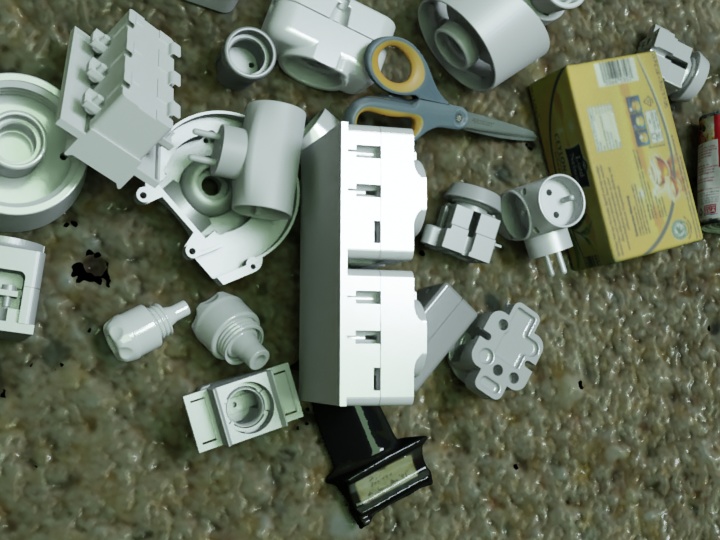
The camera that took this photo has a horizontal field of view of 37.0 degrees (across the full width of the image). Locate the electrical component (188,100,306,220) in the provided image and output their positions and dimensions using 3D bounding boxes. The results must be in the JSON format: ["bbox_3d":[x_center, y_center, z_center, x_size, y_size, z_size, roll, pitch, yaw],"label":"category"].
[{"bbox_3d":[-0.082,-0.081,0.762,0.079,0.043,0.077,11,80,-19],"label":"electrical component"}]

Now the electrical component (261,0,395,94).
[{"bbox_3d":[-0.028,-0.180,0.842,0.095,0.054,0.059,23,76,-18],"label":"electrical component"}]

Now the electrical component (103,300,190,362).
[{"bbox_3d":[-0.152,0.040,0.778,0.061,0.035,0.035,-28,94,-24],"label":"electrical component"}]

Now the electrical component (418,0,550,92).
[{"bbox_3d":[0.097,-0.195,0.871,0.064,0.099,0.099,-40,99,-14],"label":"electrical component"}]

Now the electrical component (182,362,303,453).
[{"bbox_3d":[-0.088,0.099,0.780,0.081,0.064,0.042,-16,91,-23],"label":"electrical component"}]

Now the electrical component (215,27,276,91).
[{"bbox_3d":[-0.089,-0.159,0.820,0.040,0.046,0.040,3,83,-21],"label":"electrical component"}]

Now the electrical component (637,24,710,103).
[{"bbox_3d":[0.279,-0.181,0.967,0.055,0.048,0.066,23,76,-9],"label":"electrical component"}]

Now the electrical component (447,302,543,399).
[{"bbox_3d":[0.105,0.066,0.863,0.058,0.057,0.078,34,73,-14],"label":"electrical component"}]

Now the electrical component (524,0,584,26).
[{"bbox_3d":[0.162,-0.237,0.922,0.045,0.055,0.045,3,83,-21],"label":"electrical component"}]

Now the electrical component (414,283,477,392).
[{"bbox_3d":[0.034,0.041,0.843,0.076,0.047,0.083,45,70,-11],"label":"electrical component"}]

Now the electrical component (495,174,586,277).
[{"bbox_3d":[0.150,-0.033,0.882,0.044,0.077,0.079,-18,90,-23],"label":"electrical component"}]

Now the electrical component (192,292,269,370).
[{"bbox_3d":[-0.091,0.048,0.783,0.043,0.043,0.062,-34,52,-21],"label":"electrical component"}]

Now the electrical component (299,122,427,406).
[{"bbox_3d":[0.000,0.000,0.758,0.060,0.105,0.186,2,85,-18],"label":"electrical component"}]

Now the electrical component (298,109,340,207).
[{"bbox_3d":[-0.023,-0.071,0.837,0.077,0.043,0.079,40,72,-13],"label":"electrical component"}]

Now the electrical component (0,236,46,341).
[{"bbox_3d":[-0.288,0.003,0.699,0.150,0.089,0.061,10,80,-20],"label":"electrical component"}]

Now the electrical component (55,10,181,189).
[{"bbox_3d":[-0.161,-0.122,0.738,0.079,0.063,0.121,35,28,-32],"label":"electrical component"}]

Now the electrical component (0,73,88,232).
[{"bbox_3d":[-0.240,-0.084,0.744,0.108,0.060,0.108,3,83,-22],"label":"electrical component"}]

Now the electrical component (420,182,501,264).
[{"bbox_3d":[0.087,-0.039,0.875,0.066,0.048,0.055,19,85,-18],"label":"electrical component"}]
